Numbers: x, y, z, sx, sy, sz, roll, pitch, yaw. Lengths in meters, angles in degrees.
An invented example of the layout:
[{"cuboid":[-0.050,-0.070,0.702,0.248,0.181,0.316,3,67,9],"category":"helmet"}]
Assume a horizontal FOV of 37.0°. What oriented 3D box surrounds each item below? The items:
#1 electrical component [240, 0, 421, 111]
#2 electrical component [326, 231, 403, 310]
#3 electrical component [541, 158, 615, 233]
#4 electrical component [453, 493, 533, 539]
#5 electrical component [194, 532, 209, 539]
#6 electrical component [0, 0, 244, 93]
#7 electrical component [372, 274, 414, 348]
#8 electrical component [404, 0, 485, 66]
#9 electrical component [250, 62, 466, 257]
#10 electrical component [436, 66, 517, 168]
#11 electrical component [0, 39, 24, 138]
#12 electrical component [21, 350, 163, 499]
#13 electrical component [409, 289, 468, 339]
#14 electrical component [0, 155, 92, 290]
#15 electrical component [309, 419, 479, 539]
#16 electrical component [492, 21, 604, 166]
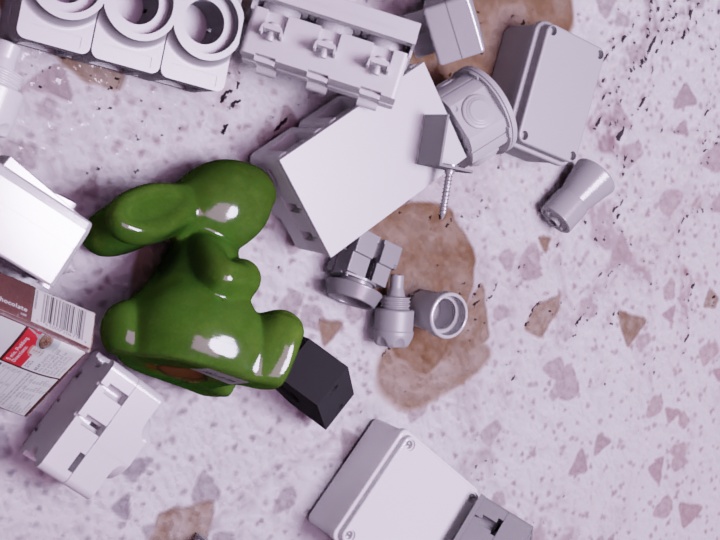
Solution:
[{"cuboid":[-0.023,-0.166,0.798,0.121,0.079,0.063,17,87,-2],"category":"electrical component"},{"cuboid":[0.000,0.000,0.888,0.066,0.048,0.055,26,76,-32],"category":"electrical component"},{"cuboid":[0.201,-0.067,1.005,0.065,0.044,0.044,-46,118,-13],"category":"electrical component"},{"cuboid":[0.086,0.299,0.942,0.186,0.060,0.105,-57,162,-12],"category":"electrical component"},{"cuboid":[-0.144,0.246,0.836,0.064,0.042,0.081,25,83,-30],"category":"electrical component"},{"cuboid":[-0.163,-0.185,0.750,0.150,0.062,0.089,11,91,-32],"category":"electrical component"},{"cuboid":[0.030,0.034,0.917,0.035,0.035,0.061,3,93,-32],"category":"electrical component"},{"cuboid":[0.059,-0.197,0.884,0.076,0.083,0.047,-16,109,11],"category":"electrical component"},{"cuboid":[-0.002,-0.090,0.863,0.150,0.062,0.089,-37,115,-22],"category":"electrical component"},{"cuboid":[0.090,-0.126,0.906,0.051,0.080,0.080,-33,113,-18],"category":"electrical component"},{"cuboid":[-0.246,-0.123,0.718,0.043,0.043,0.062,22,84,-32],"category":"electrical component"},{"cuboid":[-0.191,0.114,0.781,0.056,0.050,0.089,42,75,-29],"category":"electrical component"},{"cuboid":[0.064,0.036,0.931,0.040,0.046,0.040,-5,100,-31],"category":"electrical component"},{"cuboid":[-0.229,-0.032,0.730,0.096,0.062,0.061,37,77,-30],"category":"electrical component"},{"cuboid":[0.031,0.204,0.929,0.109,0.056,0.108,43,74,-29],"category":"electrical component"},{"cuboid":[0.162,-0.156,0.958,0.078,0.057,0.113,17,88,-32],"category":"electrical component"}]
